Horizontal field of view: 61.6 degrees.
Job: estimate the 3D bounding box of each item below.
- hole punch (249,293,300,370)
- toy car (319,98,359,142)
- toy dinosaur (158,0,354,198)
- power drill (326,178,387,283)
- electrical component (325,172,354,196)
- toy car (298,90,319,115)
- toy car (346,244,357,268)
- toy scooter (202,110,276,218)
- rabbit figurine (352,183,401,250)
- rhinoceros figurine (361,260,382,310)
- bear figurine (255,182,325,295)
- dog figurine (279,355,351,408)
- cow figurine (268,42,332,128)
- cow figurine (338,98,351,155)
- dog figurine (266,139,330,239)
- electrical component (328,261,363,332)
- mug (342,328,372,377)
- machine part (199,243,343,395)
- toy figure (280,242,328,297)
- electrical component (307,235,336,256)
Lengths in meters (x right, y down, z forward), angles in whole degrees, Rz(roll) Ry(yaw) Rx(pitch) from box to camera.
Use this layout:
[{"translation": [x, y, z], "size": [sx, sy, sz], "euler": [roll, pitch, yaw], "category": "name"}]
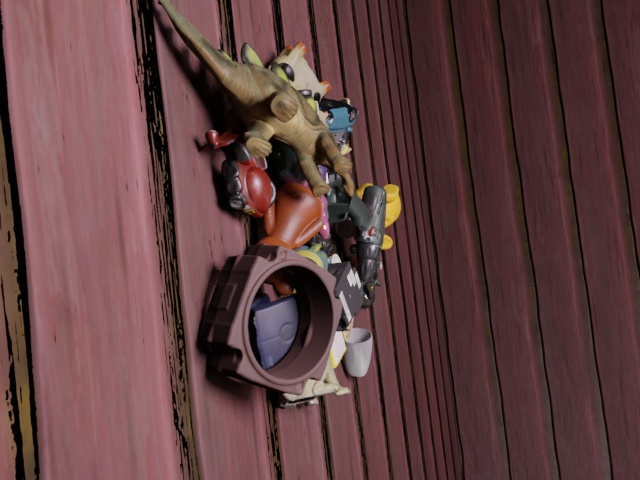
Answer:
[{"translation": [-0.074, 0.152, 0.914], "size": [0.116, 0.092, 0.142], "euler": [-34, 119, -64], "category": "hole punch"}, {"translation": [0.015, -0.277, 1.291], "size": [0.161, 0.109, 0.102], "euler": [-30, 135, -49], "category": "toy car"}, {"translation": [-0.083, -0.214, 0.855], "size": [0.470, 0.105, 0.199], "euler": [40, 20, -40], "category": "toy dinosaur"}, {"translation": [0.086, -0.035, 1.232], "size": [0.207, 0.086, 0.232], "euler": [30, 68, -45], "category": "power drill"}, {"translation": [0.050, -0.151, 1.378], "size": [0.047, 0.075, 0.119], "euler": [45, 46, -60], "category": "electrical component"}, {"translation": [-0.073, -0.248, 1.033], "size": [0.202, 0.056, 0.073], "euler": [-21, 105, -48], "category": "toy car"}, {"translation": [0.075, 0.089, 1.392], "size": [0.202, 0.053, 0.089], "euler": [-62, 159, -55], "category": "toy car"}, {"translation": [-0.134, -0.122, 0.863], "size": [0.135, 0.075, 0.183], "euler": [-19, 98, -70], "category": "toy scooter"}, {"translation": [0.132, -0.046, 1.399], "size": [0.173, 0.122, 0.162], "euler": [-55, 146, -42], "category": "rabbit figurine"}, {"translation": [0.137, 0.109, 1.527], "size": [0.190, 0.073, 0.112], "euler": [-76, 150, -45], "category": "rhinoceros figurine"}, {"translation": [-0.068, 0.000, 0.960], "size": [0.132, 0.120, 0.196], "euler": [130, -18, -73], "category": "bear figurine"}, {"translation": [-0.035, 0.208, 1.013], "size": [0.172, 0.121, 0.190], "euler": [43, 30, -65], "category": "dog figurine"}, {"translation": [-0.043, -0.299, 1.139], "size": [0.127, 0.086, 0.194], "euler": [-45, 123, -13], "category": "cow figurine"}, {"translation": [0.048, -0.277, 1.386], "size": [0.068, 0.098, 0.167], "euler": [-13, 95, -77], "category": "cow figurine"}, {"translation": [-0.039, -0.104, 1.077], "size": [0.191, 0.109, 0.219], "euler": [-22, 106, -70], "category": "dog figurine"}, {"translation": [0.045, 0.114, 1.158], "size": [0.134, 0.058, 0.114], "euler": [-57, 135, -54], "category": "electrical component"}, {"translation": [0.092, 0.280, 1.348], "size": [0.109, 0.081, 0.107], "euler": [-56, 146, -70], "category": "mug"}, {"translation": [-0.066, 0.121, 0.816], "size": [0.201, 0.087, 0.201], "euler": [34, 65, -40], "category": "machine part"}, {"translation": [-0.029, 0.054, 1.067], "size": [0.180, 0.089, 0.082], "euler": [-25, 99, -67], "category": "toy figure"}, {"translation": [-0.001, -0.003, 1.200], "size": [0.045, 0.078, 0.102], "euler": [-60, 149, 0], "category": "electrical component"}]
